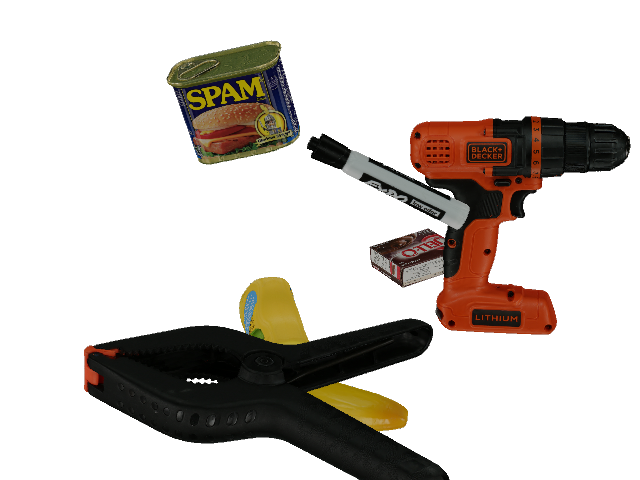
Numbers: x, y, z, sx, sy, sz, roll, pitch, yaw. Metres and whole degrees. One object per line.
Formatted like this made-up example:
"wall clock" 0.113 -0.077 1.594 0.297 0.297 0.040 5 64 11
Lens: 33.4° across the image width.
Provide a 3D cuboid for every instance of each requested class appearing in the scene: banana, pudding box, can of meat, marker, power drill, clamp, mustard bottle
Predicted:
"banana" -0.020 0.110 0.849 0.069 0.037 0.198 -25 32 -32
"pudding box" 0.145 0.025 1.612 0.113 0.039 0.090 -19 28 -24
"can of meat" -0.075 -0.121 0.950 0.102 0.084 0.057 -10 31 10
"marker" 0.046 -0.042 0.738 0.121 0.020 0.020 26 -4 -8
"power drill" 0.170 -0.015 0.927 0.184 0.188 0.057 2 13 11
"clamp" -0.027 0.079 0.609 0.210 0.036 0.164 9 25 6
"mustard bottle" -0.047 0.092 1.064 0.058 0.096 0.192 -3 28 -10
